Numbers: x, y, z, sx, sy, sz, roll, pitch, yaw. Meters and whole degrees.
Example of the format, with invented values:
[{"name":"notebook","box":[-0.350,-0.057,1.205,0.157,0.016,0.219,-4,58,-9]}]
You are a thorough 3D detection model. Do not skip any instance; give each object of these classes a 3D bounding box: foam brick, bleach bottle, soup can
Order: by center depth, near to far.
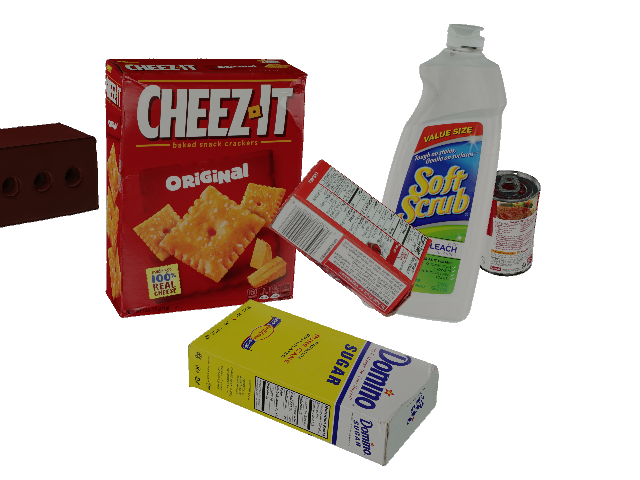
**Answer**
[{"name":"foam brick","box":[-0.195,-0.045,0.709,0.078,0.053,0.051,-14,25,-37]},{"name":"bleach bottle","box":[0.100,-0.060,0.921,0.103,0.251,0.068,10,17,11]},{"name":"soup can","box":[0.211,-0.019,1.209,0.068,0.102,0.068,-2,33,1]}]

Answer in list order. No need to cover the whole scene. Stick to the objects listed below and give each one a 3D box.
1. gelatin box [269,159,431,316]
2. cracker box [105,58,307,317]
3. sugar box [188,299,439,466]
[{"name":"gelatin box","box":[0.020,-0.003,0.635,0.089,0.030,0.073,37,25,-2]},{"name":"cracker box","box":[-0.101,-0.047,0.932,0.164,0.214,0.072,-4,21,-23]},{"name":"sugar box","box":[-0.006,0.105,0.827,0.176,0.048,0.093,15,29,26]}]
